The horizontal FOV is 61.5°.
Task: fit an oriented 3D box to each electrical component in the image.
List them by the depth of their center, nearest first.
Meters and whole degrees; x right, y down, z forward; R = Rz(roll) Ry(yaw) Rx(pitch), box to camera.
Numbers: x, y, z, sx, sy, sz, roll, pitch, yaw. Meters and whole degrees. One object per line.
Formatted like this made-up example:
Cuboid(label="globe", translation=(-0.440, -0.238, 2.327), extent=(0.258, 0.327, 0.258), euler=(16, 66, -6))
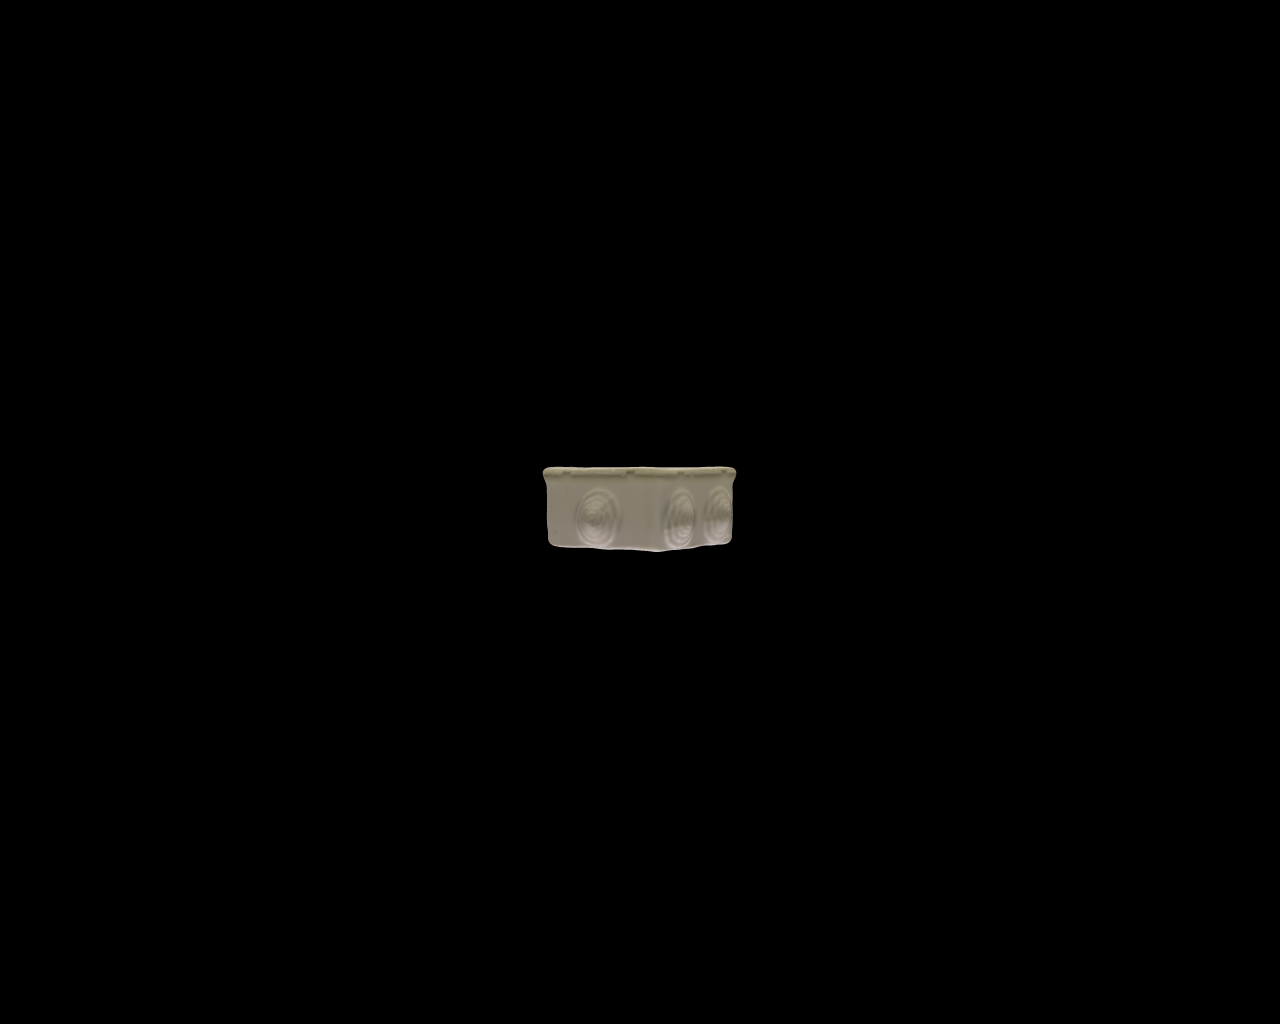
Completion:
Cuboid(label="electrical component", translation=(0.001, -0.003, 0.650), extent=(0.100, 0.048, 0.100), euler=(2, 3, 36))
